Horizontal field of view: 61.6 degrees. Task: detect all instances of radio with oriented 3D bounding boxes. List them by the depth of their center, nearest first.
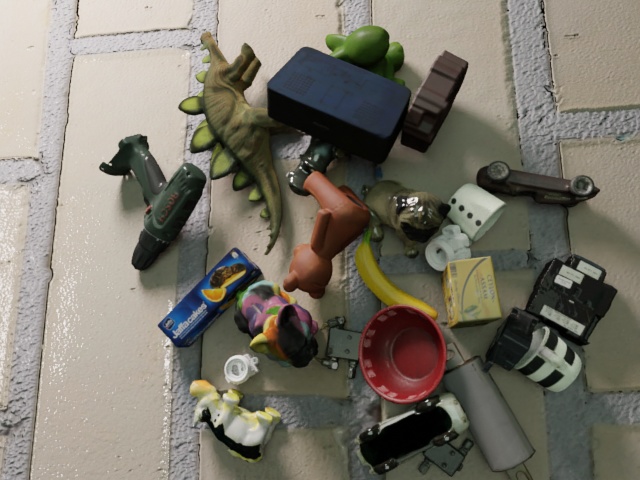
[{"bbox_3d":[0.034,-0.236,0.928,0.230,0.073,0.131,26,61,10],"label":"radio"}]

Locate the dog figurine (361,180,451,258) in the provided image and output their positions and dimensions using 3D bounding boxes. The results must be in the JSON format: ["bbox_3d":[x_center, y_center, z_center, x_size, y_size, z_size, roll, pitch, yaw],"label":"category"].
[{"bbox_3d":[0.133,-0.061,0.912,0.172,0.190,0.121,26,82,14],"label":"dog figurine"}]

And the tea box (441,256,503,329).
[{"bbox_3d":[0.242,0.090,0.873,0.068,0.169,0.098,-8,78,8],"label":"tea box"}]

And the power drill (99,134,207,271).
[{"bbox_3d":[-0.336,-0.085,1.033,0.232,0.086,0.207,-46,67,16],"label":"power drill"}]

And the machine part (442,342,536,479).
[{"bbox_3d":[0.270,0.279,0.874,0.079,0.079,0.243,-27,74,1],"label":"machine part"}]

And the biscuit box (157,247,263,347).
[{"bbox_3d":[-0.201,0.108,0.989,0.063,0.059,0.202,43,87,14],"label":"biscuit box"}]

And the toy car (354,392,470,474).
[{"bbox_3d":[0.146,0.317,0.878,0.202,0.056,0.073,-35,71,21],"label":"toy car"}]

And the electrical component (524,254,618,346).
[{"bbox_3d":[0.423,0.094,0.905,0.115,0.058,0.134,31,83,11],"label":"electrical component"}]

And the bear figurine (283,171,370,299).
[{"bbox_3d":[0.000,0.000,0.955,0.195,0.120,0.132,-55,48,18],"label":"bear figurine"}]

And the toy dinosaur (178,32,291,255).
[{"bbox_3d":[-0.149,-0.208,1.036,0.199,0.105,0.471,-29,76,9],"label":"toy dinosaur"}]

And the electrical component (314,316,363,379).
[{"bbox_3d":[0.036,0.185,0.945,0.078,0.045,0.102,14,80,12],"label":"electrical component"}]

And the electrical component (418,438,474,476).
[{"bbox_3d":[0.208,0.358,0.894,0.063,0.021,0.094,37,84,13],"label":"electrical component"}]

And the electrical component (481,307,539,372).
[{"bbox_3d":[0.305,0.172,0.868,0.048,0.074,0.119,29,44,13],"label":"electrical component"}]

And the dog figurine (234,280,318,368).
[{"bbox_3d":[-0.079,0.134,0.885,0.192,0.219,0.108,42,83,13],"label":"dog figurine"}]

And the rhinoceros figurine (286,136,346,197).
[{"bbox_3d":[0.001,-0.169,0.999,0.073,0.112,0.190,32,69,-14],"label":"rhinoceros figurine"}]

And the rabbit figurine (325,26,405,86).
[{"bbox_3d":[0.083,-0.340,0.991,0.159,0.170,0.121,9,79,9],"label":"rabbit figurine"}]

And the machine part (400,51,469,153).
[{"bbox_3d":[0.204,-0.241,0.955,0.056,0.179,0.179,27,83,10],"label":"machine part"}]

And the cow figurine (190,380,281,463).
[{"bbox_3d":[-0.162,0.312,0.937,0.167,0.068,0.098,22,88,13],"label":"cow figurine"}]

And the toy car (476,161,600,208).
[{"bbox_3d":[0.375,-0.092,0.937,0.202,0.089,0.053,13,80,9],"label":"toy car"}]
